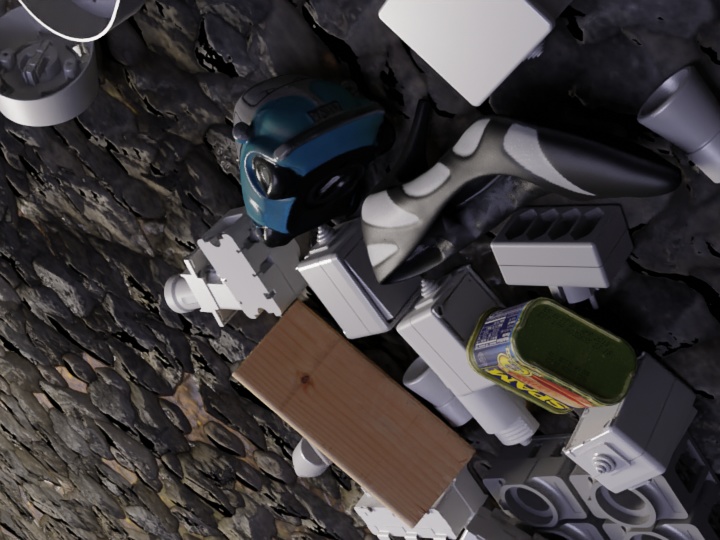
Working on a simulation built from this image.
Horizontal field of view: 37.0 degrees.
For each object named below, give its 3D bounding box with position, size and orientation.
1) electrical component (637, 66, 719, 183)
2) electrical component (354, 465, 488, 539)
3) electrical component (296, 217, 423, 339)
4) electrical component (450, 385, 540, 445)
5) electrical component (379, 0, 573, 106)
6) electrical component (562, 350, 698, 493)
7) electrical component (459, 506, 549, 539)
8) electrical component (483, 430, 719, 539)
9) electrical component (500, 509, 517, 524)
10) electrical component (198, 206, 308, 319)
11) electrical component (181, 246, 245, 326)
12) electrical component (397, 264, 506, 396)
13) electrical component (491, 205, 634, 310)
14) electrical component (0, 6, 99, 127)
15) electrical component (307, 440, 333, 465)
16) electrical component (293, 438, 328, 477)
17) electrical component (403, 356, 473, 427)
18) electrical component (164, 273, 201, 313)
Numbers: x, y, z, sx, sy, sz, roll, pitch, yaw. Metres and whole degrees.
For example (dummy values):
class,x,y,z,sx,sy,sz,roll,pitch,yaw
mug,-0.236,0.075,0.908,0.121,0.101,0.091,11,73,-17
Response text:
class,x,y,z,sx,sy,sz,roll,pitch,yaw
electrical component,0.204,-0.083,0.639,0.065,0.044,0.044,41,144,-8
electrical component,0.057,0.231,1.069,0.121,0.063,0.078,-12,119,47
electrical component,0.000,0.000,0.886,0.061,0.061,0.096,-16,116,49
electrical component,0.118,0.117,0.915,0.081,0.043,0.043,50,143,-11
electrical component,0.073,-0.165,0.664,0.100,0.048,0.100,43,143,-2
electrical component,0.202,0.121,0.801,0.061,0.096,0.061,39,143,-4
electrical component,0.138,0.263,0.923,0.121,0.079,0.063,30,120,15
electrical component,0.205,0.195,0.903,0.186,0.060,0.105,-15,117,48
electrical component,0.140,0.252,1.014,0.042,0.081,0.063,32,120,12
electrical component,-0.091,-0.010,0.962,0.050,0.055,0.089,-8,121,46
electrical component,-0.128,0.011,1.028,0.064,0.042,0.081,1,128,37
electrical component,0.077,0.046,0.864,0.096,0.061,0.061,48,143,-8
electrical component,0.149,-0.002,0.764,0.083,0.047,0.075,1,128,41
electrical component,-0.275,-0.175,0.927,0.099,0.099,0.064,27,147,19
electrical component,-0.029,0.145,1.063,0.047,0.066,0.077,56,170,-19
electrical component,-0.053,0.203,1.158,0.040,0.040,0.078,38,144,5
electrical component,0.075,0.106,0.946,0.065,0.044,0.044,46,143,-14
electrical component,-0.166,0.021,1.075,0.046,0.040,0.040,-9,121,39
